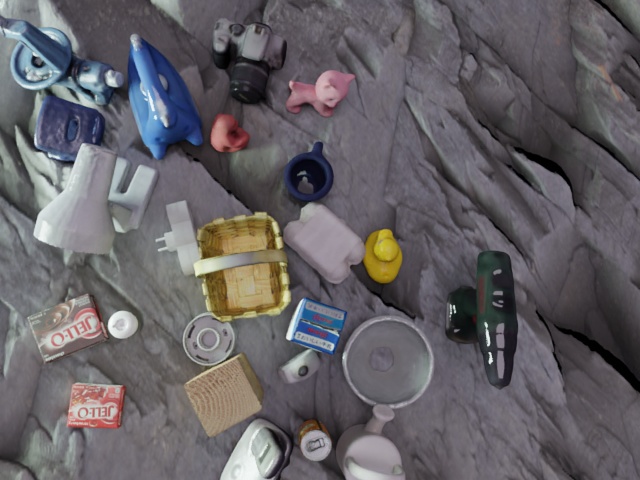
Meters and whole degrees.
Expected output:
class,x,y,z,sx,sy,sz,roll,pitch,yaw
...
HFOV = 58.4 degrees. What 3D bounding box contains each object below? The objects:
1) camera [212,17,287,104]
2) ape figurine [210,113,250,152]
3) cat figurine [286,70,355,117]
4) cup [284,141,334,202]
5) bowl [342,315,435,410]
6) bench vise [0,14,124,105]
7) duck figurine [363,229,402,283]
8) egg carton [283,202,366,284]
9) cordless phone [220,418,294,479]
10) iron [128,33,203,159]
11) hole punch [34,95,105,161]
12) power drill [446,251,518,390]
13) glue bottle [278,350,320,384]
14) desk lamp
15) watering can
class,x,y,z,sx,sy,sz,roll,pitch,yaw
camera,-0.145,-0.344,1.104,0.143,0.100,0.137,14,80,-3
ape figurine,-0.175,-0.209,1.085,0.076,0.092,0.078,-26,84,-8
cat figurine,0.000,-0.290,1.100,0.128,0.117,0.067,4,81,-4
cup,-0.020,-0.122,1.084,0.091,0.095,0.118,16,80,-2
bowl,0.121,0.223,1.055,0.167,0.074,0.167,1,81,-5
bench vise,-0.461,-0.331,1.012,0.207,0.219,0.121,-4,81,-6
duck figurine,0.123,0.028,1.079,0.077,0.086,0.104,-1,81,-5
egg carton,0.010,0.004,1.081,0.150,0.069,0.107,41,80,2
cordless phone,-0.105,0.385,0.953,0.094,0.185,0.148,28,80,0
iron,-0.309,-0.291,1.060,0.119,0.141,0.258,-22,84,-8
hole punch,-0.459,-0.203,1.058,0.101,0.091,0.109,8,81,-4
power drill,0.290,0.139,1.015,0.075,0.208,0.230,5,81,-4
glue bottle,-0.034,0.223,0.991,0.078,0.173,0.037,-29,85,-9
desk lamp,-0.380,-0.070,0.983,0.118,0.213,0.203,18,80,-2
watering can,0.086,0.370,0.968,0.101,0.194,0.173,-8,82,-6
